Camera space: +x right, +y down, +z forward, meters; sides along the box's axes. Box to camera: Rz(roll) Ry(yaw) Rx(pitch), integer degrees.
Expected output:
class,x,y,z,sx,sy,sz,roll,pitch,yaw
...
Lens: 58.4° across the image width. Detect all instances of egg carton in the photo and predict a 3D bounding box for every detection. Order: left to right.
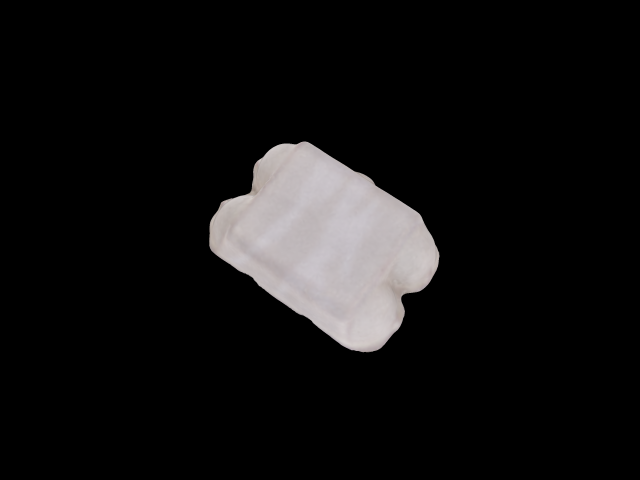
class,x,y,z,sx,sy,sz,roll,pitch,yaw
egg carton,0.004,0.001,0.400,0.150,0.069,0.107,33,74,11
